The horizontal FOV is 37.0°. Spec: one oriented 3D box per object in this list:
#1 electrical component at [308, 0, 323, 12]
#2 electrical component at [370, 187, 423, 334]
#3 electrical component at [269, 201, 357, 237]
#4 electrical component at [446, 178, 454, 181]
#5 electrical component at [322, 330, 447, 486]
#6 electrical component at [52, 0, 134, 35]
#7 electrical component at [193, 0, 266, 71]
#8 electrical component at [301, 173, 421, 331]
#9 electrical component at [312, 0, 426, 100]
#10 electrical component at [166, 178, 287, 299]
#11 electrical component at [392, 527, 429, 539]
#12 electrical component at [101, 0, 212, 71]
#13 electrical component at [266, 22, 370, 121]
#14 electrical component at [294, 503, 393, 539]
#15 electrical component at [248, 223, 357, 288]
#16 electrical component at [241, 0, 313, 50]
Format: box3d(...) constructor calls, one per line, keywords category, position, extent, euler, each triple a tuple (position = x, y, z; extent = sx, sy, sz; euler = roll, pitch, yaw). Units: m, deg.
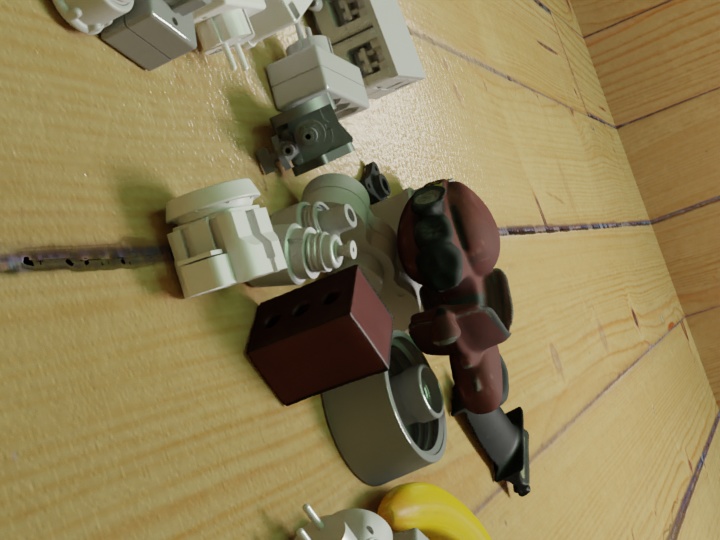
box3d(category="electrical component", position=(-0.055, -0.256, 0.919), extent=(0.055, 0.048, 0.066), euler=(-20, 89, -76))
box3d(category="electrical component", position=(0.052, -0.006, 0.930), extent=(0.078, 0.057, 0.113), euler=(36, 39, -54))
box3d(category="electrical component", position=(-0.033, -0.027, 0.743), extent=(0.043, 0.062, 0.043), euler=(49, 29, -41))
box3d(category="electrical component", position=(0.070, -0.056, 1.023), extent=(0.047, 0.055, 0.055), euler=(71, 21, -6))
box3d(category="electrical component", position=(0.025, 0.095, 0.774), extent=(0.108, 0.060, 0.108), euler=(49, 29, -41))
box3d(category="electrical component", position=(-0.142, -0.165, 0.609), extent=(0.048, 0.062, 0.048), euler=(49, 30, -41))
box3d(category="electrical component", position=(-0.097, -0.173, 0.743), extent=(0.076, 0.047, 0.066), euler=(68, 22, -2))
box3d(category="electrical component", position=(0.000, 0.000, 0.811), extent=(0.138, 0.052, 0.073), euler=(55, 27, -32))
box3d(category="electrical component", position=(-0.005, -0.236, 0.995), extent=(0.150, 0.062, 0.089), euler=(69, 22, 0))
box3d(category="electrical component", position=(-0.081, -0.019, 0.632), extent=(0.078, 0.058, 0.057), euler=(-18, 90, -68))
box3d(category="electrical component", position=(0.053, 0.206, 0.719), extent=(0.065, 0.077, 0.047), euler=(50, 28, -40))
box3d(category="electrical component", position=(-0.116, -0.172, 0.656), extent=(0.047, 0.077, 0.065), euler=(31, 43, -57))
box3d(category="electrical component", position=(-0.038, -0.165, 0.873), extent=(0.083, 0.047, 0.075), euler=(7, 65, -65))
box3d(category="electrical component", position=(-0.014, 0.172, 0.635), extent=(0.079, 0.044, 0.077), euler=(58, 25, -26))
box3d(category="electrical component", position=(-0.041, -0.010, 0.698), extent=(0.040, 0.078, 0.040), euler=(-4, 90, -70))
box3d(category="electrical component", position=(-0.084, -0.239, 0.820), extent=(0.108, 0.056, 0.108), euler=(60, 24, -23))
